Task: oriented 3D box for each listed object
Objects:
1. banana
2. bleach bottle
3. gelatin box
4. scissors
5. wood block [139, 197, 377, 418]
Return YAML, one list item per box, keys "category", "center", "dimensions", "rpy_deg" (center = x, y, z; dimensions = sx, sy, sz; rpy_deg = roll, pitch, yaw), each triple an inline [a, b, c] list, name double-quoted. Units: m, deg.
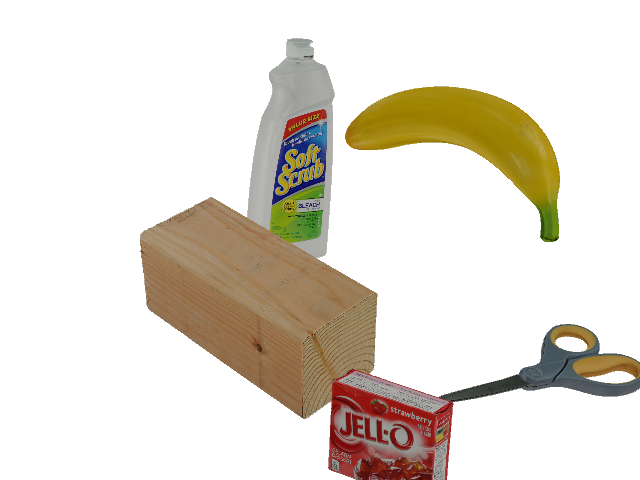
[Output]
- category: "banana"
  center: [0.087, -0.066, 0.692]
  dimensions: [0.037, 0.069, 0.198]
  rpy_deg: [22, 7, -43]
- category: "bleach bottle"
  center: [-0.036, -0.103, 1.222]
  dimensions: [0.102, 0.251, 0.068]
  rpy_deg: [-5, 21, -22]
- category: "gelatin box"
  center: [0.048, 0.140, 0.764]
  dimensions: [0.089, 0.073, 0.030]
  rpy_deg: [14, 21, 33]
- category: "scissors"
  center: [0.172, 0.101, 0.880]
  dimensions: [0.201, 0.016, 0.096]
  rpy_deg: [2, 30, -18]
- category: "wood block"
  center: [-0.057, 0.054, 0.937]
  dimensions: [0.206, 0.091, 0.090]
  rpy_deg: [30, 45, 34]
